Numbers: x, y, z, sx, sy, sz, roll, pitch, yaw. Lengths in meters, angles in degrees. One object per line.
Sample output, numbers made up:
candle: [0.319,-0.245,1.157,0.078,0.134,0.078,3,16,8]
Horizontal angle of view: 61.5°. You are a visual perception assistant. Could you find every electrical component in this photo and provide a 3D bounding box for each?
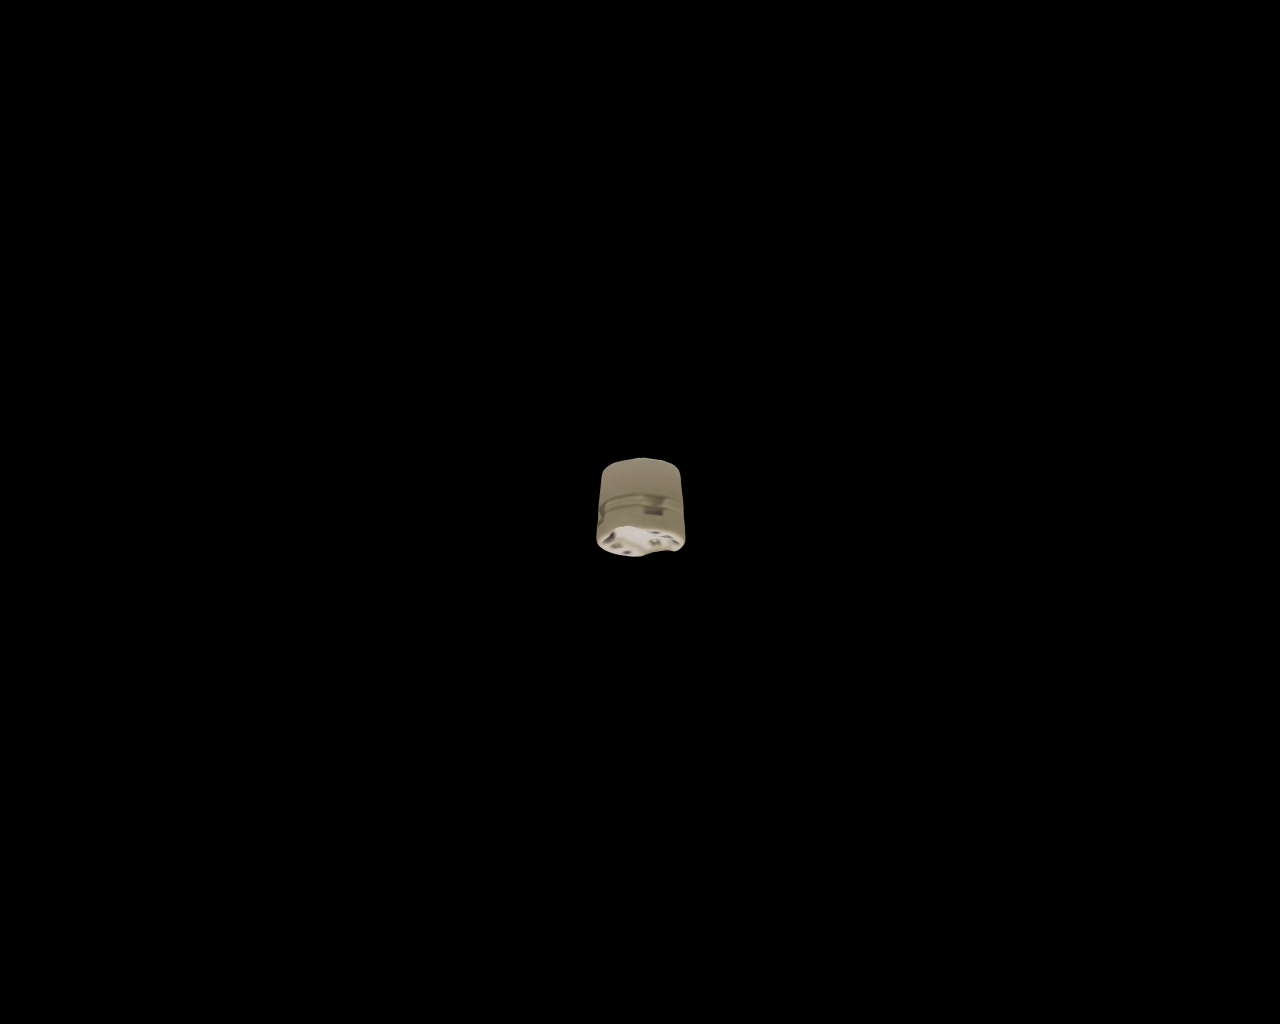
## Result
electrical component: [0.001,-0.003,0.650,0.055,0.047,0.055,0,-22,0]
